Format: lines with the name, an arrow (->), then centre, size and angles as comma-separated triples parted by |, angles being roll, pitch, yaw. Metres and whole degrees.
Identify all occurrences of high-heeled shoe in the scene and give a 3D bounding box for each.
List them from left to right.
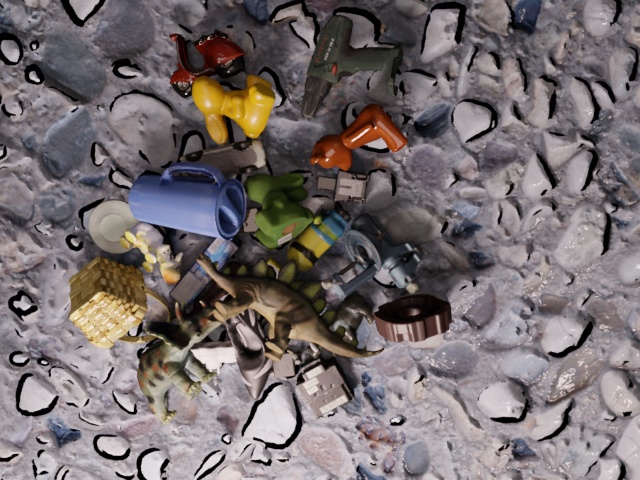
high-heeled shoe -> -0.176, 0.246, 1.241 | 0.086, 0.145, 0.248 | -11, 77, 17

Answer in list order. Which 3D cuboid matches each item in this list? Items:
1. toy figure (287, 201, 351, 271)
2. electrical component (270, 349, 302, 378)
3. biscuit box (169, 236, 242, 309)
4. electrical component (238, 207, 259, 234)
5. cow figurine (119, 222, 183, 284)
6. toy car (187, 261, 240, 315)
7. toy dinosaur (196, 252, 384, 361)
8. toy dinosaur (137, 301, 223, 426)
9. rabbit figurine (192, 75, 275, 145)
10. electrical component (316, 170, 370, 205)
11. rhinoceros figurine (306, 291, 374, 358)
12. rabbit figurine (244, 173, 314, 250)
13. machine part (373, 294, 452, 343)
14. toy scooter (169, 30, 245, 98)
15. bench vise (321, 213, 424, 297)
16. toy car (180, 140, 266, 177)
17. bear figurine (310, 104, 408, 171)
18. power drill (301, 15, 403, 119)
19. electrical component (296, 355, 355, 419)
toy figure -> -0.005, -0.006, 1.251 | 0.180, 0.089, 0.082 | -44, 89, 9
electrical component -> -0.095, 0.302, 1.324 | 0.102, 0.045, 0.078 | -3, 98, 1
biscuit box -> -0.270, 0.066, 1.277 | 0.059, 0.063, 0.202 | 41, 96, -6
electrical component -> -0.164, -0.045, 1.279 | 0.094, 0.021, 0.063 | -6, 99, 0
cow figurine -> -0.377, 0.025, 1.262 | 0.167, 0.098, 0.068 | 46, 136, -5
toy car -> -0.250, 0.132, 1.263 | 0.053, 0.089, 0.202 | 38, 107, -10
toy dinosaur -> -0.068, 0.161, 1.189 | 0.471, 0.105, 0.198 | 38, 63, -10
toy dinosaur -> -0.359, 0.298, 1.247 | 0.192, 0.131, 0.404 | 48, 125, 8
rabbit figurine -> -0.202, -0.300, 1.188 | 0.173, 0.122, 0.162 | 13, 128, -26
electrical component -> 0.053, -0.127, 1.254 | 0.119, 0.048, 0.074 | 11, 98, -3
rhinoceros figurine -> 0.047, 0.212, 1.295 | 0.112, 0.073, 0.190 | 39, 97, -7
rabbit figurine -> -0.101, -0.092, 1.220 | 0.159, 0.121, 0.170 | -31, 68, -10
machine part -> 0.214, 0.181, 1.238 | 0.179, 0.179, 0.056 | -10, 101, 2
toy scooter -> -0.264, -0.411, 1.196 | 0.184, 0.075, 0.135 | -22, 97, 8
bench vise -> 0.112, 0.062, 1.227 | 0.240, 0.129, 0.223 | -32, 91, -27
toy car -> -0.225, -0.180, 1.242 | 0.202, 0.056, 0.073 | -12, 105, 3
bear figurine -> 0.080, -0.209, 1.205 | 0.196, 0.120, 0.132 | -41, 101, 8
power drill -> 0.074, -0.368, 1.188 | 0.208, 0.086, 0.231 | 13, 95, 20
electrical component -> 0.008, 0.354, 1.326 | 0.115, 0.058, 0.134 | -28, 98, 2
